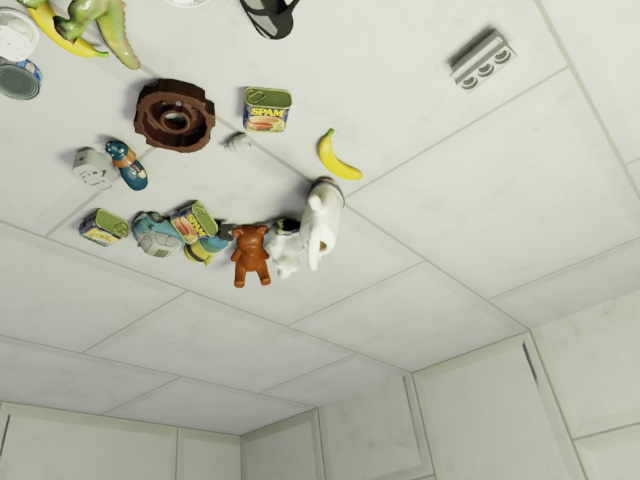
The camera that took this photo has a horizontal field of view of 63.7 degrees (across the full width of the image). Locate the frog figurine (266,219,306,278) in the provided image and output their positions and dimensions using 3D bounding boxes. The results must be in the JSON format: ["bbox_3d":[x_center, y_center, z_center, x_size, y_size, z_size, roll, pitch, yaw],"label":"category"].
[{"bbox_3d":[-0.093,0.024,1.494,0.124,0.156,0.139,30,32,33],"label":"frog figurine"}]

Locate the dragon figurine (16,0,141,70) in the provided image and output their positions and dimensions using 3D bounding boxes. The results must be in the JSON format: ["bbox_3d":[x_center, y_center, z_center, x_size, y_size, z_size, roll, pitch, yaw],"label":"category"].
[{"bbox_3d":[-0.344,-0.439,0.821,0.241,0.124,0.406,-25,-20,13],"label":"dragon figurine"}]

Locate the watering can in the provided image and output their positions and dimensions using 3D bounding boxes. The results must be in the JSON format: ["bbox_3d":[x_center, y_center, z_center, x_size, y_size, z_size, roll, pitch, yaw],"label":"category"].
[{"bbox_3d":[0.004,-0.067,1.326,0.104,0.230,0.339,10,-35,5],"label":"watering can"}]
